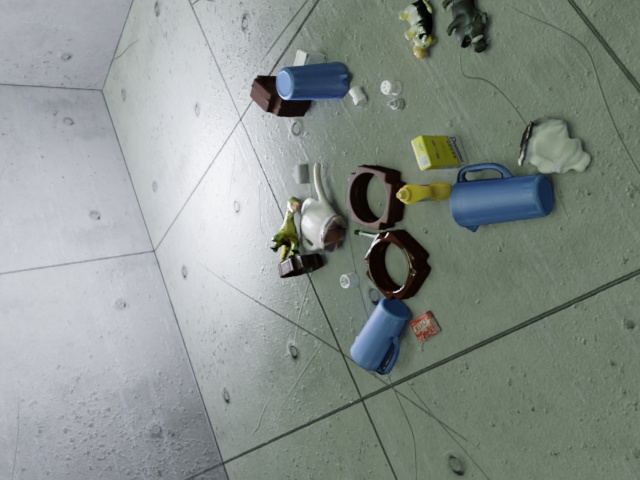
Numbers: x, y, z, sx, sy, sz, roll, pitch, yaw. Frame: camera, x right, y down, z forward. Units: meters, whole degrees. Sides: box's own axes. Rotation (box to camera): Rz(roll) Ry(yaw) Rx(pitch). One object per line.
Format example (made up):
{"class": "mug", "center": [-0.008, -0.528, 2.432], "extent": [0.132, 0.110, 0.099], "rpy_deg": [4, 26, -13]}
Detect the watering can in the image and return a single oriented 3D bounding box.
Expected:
{"class": "watering can", "center": [0.006, -0.098, 1.938], "extent": [0.227, 0.104, 0.341], "rpy_deg": [35, 123, 42]}

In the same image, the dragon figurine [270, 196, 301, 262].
{"class": "dragon figurine", "center": [-0.121, -0.052, 2.084], "extent": [0.404, 0.122, 0.247], "rpy_deg": [114, 169, -69]}

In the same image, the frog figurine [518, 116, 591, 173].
{"class": "frog figurine", "center": [0.581, -0.229, 1.270], "extent": [0.160, 0.123, 0.136], "rpy_deg": [13, 100, 11]}
